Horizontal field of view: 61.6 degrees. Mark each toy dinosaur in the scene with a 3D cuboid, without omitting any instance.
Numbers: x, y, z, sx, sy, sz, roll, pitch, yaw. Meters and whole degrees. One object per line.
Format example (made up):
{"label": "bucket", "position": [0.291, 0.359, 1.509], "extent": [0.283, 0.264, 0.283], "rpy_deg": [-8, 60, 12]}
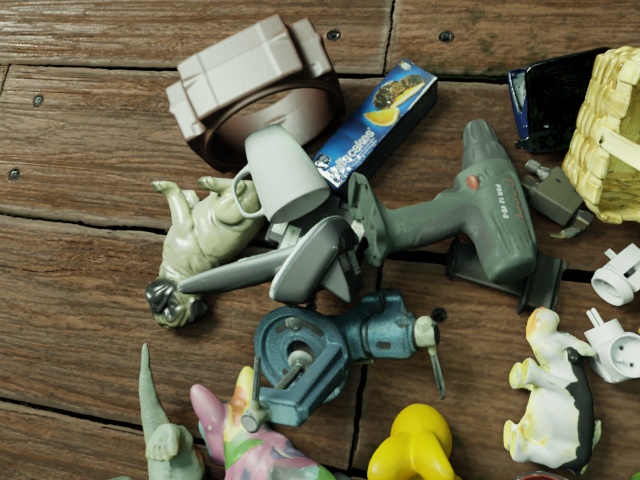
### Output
{"label": "toy dinosaur", "position": [-0.164, 0.334, 0.590], "extent": [0.131, 0.192, 0.405], "rpy_deg": [-5, 56, 8]}

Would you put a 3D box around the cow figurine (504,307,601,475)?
{"label": "cow figurine", "position": [0.262, 0.162, 0.587], "extent": [0.098, 0.068, 0.167], "rpy_deg": [12, 80, 9]}

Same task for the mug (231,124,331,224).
{"label": "mug", "position": [-0.057, -0.078, 0.653], "extent": [0.110, 0.080, 0.107], "rpy_deg": [-27, 76, 5]}

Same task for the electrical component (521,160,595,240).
{"label": "electrical component", "position": [0.285, -0.047, 0.659], "extent": [0.102, 0.045, 0.078], "rpy_deg": [32, 54, 16]}

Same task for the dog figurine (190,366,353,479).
{"label": "dog figurine", "position": [-0.058, 0.239, 0.587], "extent": [0.108, 0.191, 0.219], "rpy_deg": [-14, 67, -40]}

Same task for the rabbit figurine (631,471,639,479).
{"label": "rabbit figurine", "position": [0.374, 0.298, 0.518], "extent": [0.170, 0.121, 0.159], "rpy_deg": [-26, 62, -15]}

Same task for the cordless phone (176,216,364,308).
{"label": "cordless phone", "position": [-0.050, 0.034, 0.592], "extent": [0.184, 0.146, 0.088], "rpy_deg": [-12, 90, 12]}

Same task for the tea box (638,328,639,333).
{"label": "tea box", "position": [0.406, 0.040, 0.543], "extent": [0.068, 0.098, 0.169], "rpy_deg": [37, 58, 18]}

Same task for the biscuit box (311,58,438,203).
{"label": "biscuit box", "position": [0.072, -0.144, 0.720], "extent": [0.059, 0.062, 0.202], "rpy_deg": [39, 84, 20]}

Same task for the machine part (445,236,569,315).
{"label": "machine part", "position": [0.220, 0.039, 0.649], "extent": [0.139, 0.039, 0.084], "rpy_deg": [18, 84, 15]}

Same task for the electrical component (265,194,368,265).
{"label": "electrical component", "position": [-0.001, -0.002, 0.697], "extent": [0.134, 0.058, 0.115], "rpy_deg": [22, 77, 17]}

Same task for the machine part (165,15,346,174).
{"label": "machine part", "position": [-0.074, -0.172, 0.685], "extent": [0.201, 0.201, 0.087], "rpy_deg": [-25, 75, 4]}

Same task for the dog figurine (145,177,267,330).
{"label": "dog figurine", "position": [-0.138, 0.021, 0.706], "extent": [0.172, 0.121, 0.190], "rpy_deg": [-4, 85, 21]}

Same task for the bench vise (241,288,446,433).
{"label": "bench vise", "position": [0.008, 0.131, 0.578], "extent": [0.224, 0.240, 0.128], "rpy_deg": [5, 109, 26]}

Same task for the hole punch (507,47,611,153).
{"label": "hole punch", "position": [0.303, -0.174, 0.676], "extent": [0.142, 0.092, 0.115], "rpy_deg": [-11, 108, 4]}

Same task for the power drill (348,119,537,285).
{"label": "power drill", "position": [0.140, -0.048, 0.637], "extent": [0.207, 0.086, 0.232], "rpy_deg": [-4, 57, -13]}

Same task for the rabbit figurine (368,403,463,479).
{"label": "rabbit figurine", "position": [0.104, 0.255, 0.565], "extent": [0.122, 0.162, 0.173], "rpy_deg": [-11, 54, 21]}
